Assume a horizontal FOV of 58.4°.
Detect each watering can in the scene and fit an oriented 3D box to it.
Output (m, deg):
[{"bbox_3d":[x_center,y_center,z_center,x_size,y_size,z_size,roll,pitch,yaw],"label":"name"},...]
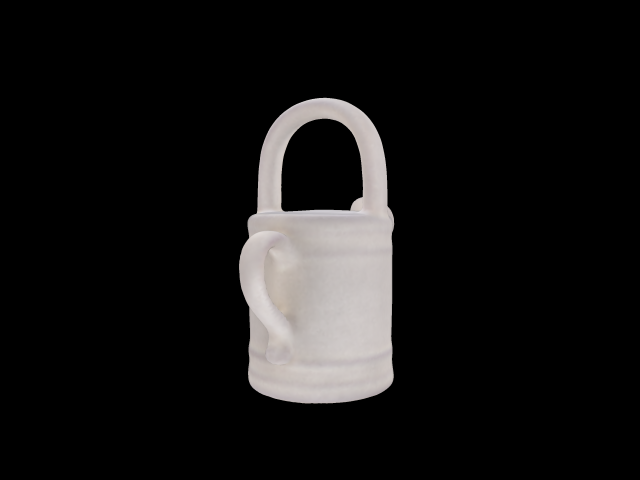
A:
[{"bbox_3d":[0.002,0.001,0.401,0.101,0.194,0.173,0,3,7],"label":"watering can"}]
